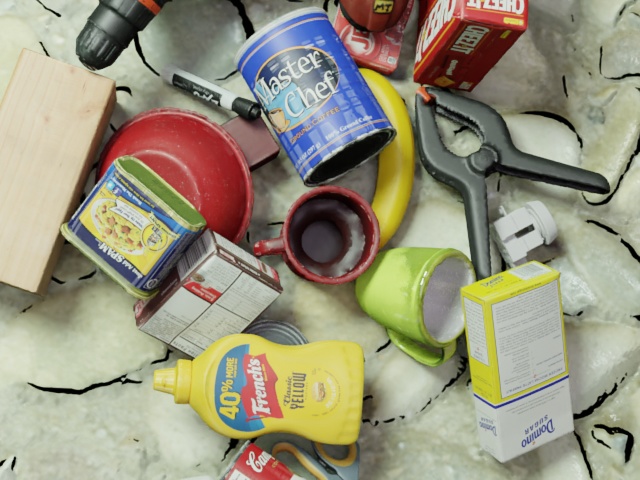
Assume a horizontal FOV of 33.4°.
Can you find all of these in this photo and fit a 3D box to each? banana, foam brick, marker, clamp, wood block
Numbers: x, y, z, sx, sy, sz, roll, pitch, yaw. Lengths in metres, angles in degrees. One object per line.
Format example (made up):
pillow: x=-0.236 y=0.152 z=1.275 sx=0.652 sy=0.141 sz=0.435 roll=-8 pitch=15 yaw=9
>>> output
banana: x=0.062 y=-0.089 z=1.076 sx=0.070 sy=0.037 sz=0.198 roll=-12 pitch=84 yaw=13
foam brick: x=-0.085 y=-0.087 z=1.042 sx=0.078 sy=0.053 sz=0.051 roll=-30 pitch=90 yaw=-11
marker: x=-0.104 y=-0.142 z=1.029 sx=0.121 sy=0.020 sz=0.020 roll=27 pitch=79 yaw=29
clamp: x=0.174 y=-0.077 z=1.065 sx=0.164 sy=0.036 sz=0.210 roll=-31 pitch=74 yaw=-6
wood block: x=-0.266 y=-0.059 z=0.991 sx=0.090 sy=0.091 sz=0.206 roll=19 pitch=82 yaw=-7

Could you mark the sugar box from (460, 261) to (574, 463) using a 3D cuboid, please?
sugar box: x=0.192 y=0.118 z=1.031 sx=0.093 sy=0.048 sz=0.176 roll=-18 pitch=114 yaw=-23

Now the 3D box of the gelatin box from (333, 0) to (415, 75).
gelatin box: x=0.051 y=-0.221 z=1.088 sx=0.073 sy=0.030 sz=0.089 roll=17 pitch=81 yaw=-6

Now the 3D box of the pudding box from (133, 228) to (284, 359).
pudding box: x=-0.104 y=0.056 z=0.993 sx=0.114 sy=0.039 sz=0.090 roll=-43 pitch=127 yaw=18

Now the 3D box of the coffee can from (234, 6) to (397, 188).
coffee can: x=-0.005 y=-0.136 z=1.023 sx=0.102 sy=0.103 sz=0.140 roll=-28 pitch=80 yaw=-11

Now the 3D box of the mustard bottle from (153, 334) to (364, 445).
mustard bottle: x=-0.058 y=0.136 z=0.986 sx=0.191 sy=0.058 sz=0.096 roll=5 pitch=85 yaw=-8

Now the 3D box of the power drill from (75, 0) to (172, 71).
power drill: x=-0.206 y=-0.265 z=0.992 sx=0.188 sy=0.057 sz=0.184 roll=36 pitch=88 yaw=28

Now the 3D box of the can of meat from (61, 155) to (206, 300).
can of meat: x=-0.163 y=-0.012 z=0.943 sx=0.102 sy=0.057 sz=0.084 roll=40 pitch=105 yaw=3

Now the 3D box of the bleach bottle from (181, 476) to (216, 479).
bleach bottle: x=-0.051 y=0.285 z=1.004 sx=0.250 sy=0.068 sz=0.102 roll=13 pitch=70 yaw=-6

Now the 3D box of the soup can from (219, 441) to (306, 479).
soup can: x=-0.041 y=0.236 z=0.953 sx=0.102 sy=0.068 sz=0.068 roll=33 pitch=80 yaw=8

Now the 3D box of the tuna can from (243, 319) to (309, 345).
tuna can: x=-0.050 y=0.120 z=1.037 sx=0.086 sy=0.034 sz=0.086 roll=1 pitch=84 yaw=-9

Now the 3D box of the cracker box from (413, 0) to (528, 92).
cracker box: x=0.144 y=-0.273 z=1.028 sx=0.072 sy=0.164 sz=0.213 roll=7 pitch=76 yaw=-8

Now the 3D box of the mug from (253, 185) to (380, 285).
mug: x=-0.007 y=0.001 z=1.031 sx=0.117 sy=0.081 sz=0.093 roll=-12 pitch=87 yaw=-10

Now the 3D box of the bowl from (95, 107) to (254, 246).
bowl: x=-0.146 y=-0.041 z=0.993 sx=0.162 sy=0.055 sz=0.162 roll=3 pitch=101 yaw=13

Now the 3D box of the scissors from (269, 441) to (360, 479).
scissors: x=0.044 y=0.241 z=1.002 sx=0.202 sy=0.016 sz=0.096 roll=30 pitch=50 yaw=19
